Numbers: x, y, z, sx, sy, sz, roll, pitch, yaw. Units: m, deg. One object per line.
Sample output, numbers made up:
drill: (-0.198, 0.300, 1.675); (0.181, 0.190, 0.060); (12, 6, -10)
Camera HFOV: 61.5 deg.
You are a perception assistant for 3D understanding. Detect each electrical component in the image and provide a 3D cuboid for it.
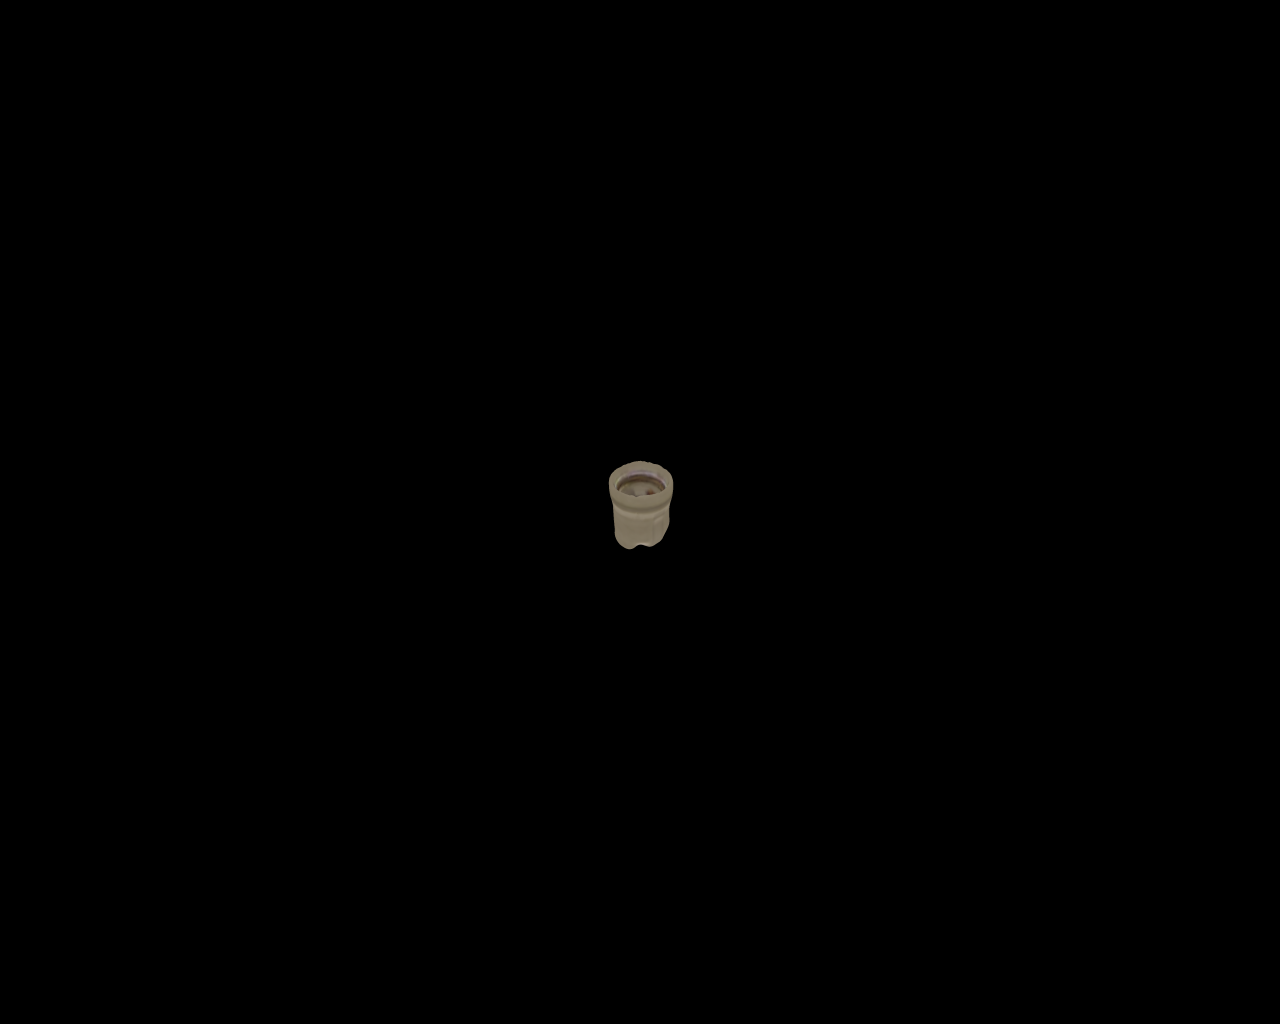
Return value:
electrical component: (0.001, -0.003, 0.650); (0.040, 0.046, 0.040); (0, 38, 0)
